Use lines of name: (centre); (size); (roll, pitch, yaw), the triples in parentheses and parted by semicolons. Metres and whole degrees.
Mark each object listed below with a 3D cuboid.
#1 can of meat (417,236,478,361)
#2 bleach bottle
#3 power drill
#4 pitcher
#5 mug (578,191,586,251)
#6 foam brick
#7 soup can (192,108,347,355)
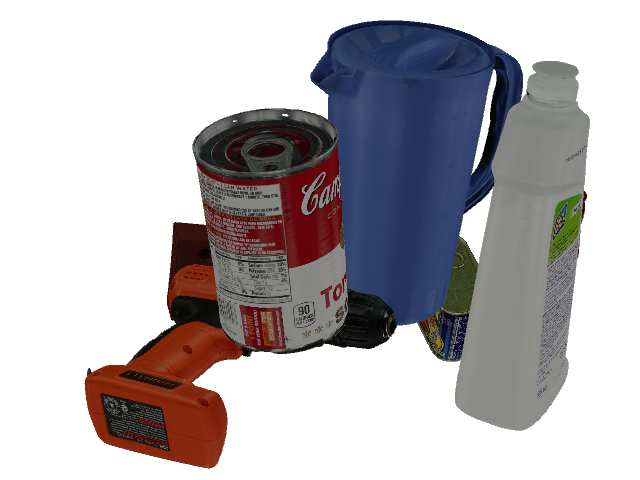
can of meat: (0.127, 0.059, 1.067); (0.057, 0.102, 0.084); (-12, -42, -13)
bleach bottle: (0.143, 0.001, 0.717); (0.068, 0.251, 0.102); (17, 32, 24)
power drill: (-0.059, 0.081, 0.752); (0.185, 0.057, 0.187); (6, 27, 26)
pitcher: (0.076, -0.055, 0.902); (0.149, 0.243, 0.144); (13, 32, 16)
mug: (0.270, -0.020, 1.254); (0.117, 0.081, 0.093); (-23, 30, -38)
foam brick: (-0.108, 0.028, 0.961); (0.053, 0.078, 0.051); (3, 15, -13)
soup can: (-0.022, -0.004, 0.520); (0.068, 0.102, 0.068); (-4, 31, 2)
